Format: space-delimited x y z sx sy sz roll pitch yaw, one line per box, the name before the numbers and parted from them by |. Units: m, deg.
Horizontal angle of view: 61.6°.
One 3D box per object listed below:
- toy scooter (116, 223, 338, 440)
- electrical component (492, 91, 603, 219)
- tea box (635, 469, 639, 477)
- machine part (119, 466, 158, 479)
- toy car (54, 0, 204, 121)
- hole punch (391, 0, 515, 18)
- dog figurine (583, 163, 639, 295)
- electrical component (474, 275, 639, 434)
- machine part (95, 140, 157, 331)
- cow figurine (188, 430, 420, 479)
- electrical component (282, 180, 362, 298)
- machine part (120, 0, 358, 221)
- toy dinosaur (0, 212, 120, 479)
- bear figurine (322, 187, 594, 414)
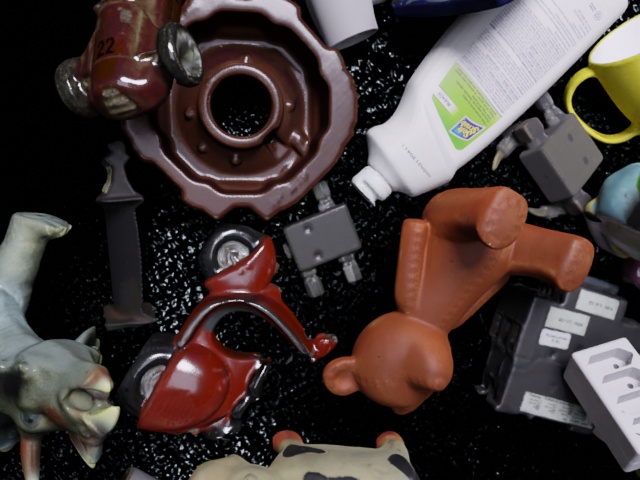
toy scooter | -0.066 0.089 0.436 0.135 0.075 0.184 32 88 -8
electrical component | 0.197 -0.067 0.465 0.102 0.045 0.078 46 62 -12
tea box | 0.320 0.143 0.428 0.098 0.068 0.169 -16 131 -3
machine part | -0.107 0.264 0.448 0.243 0.079 0.079 34 92 -8
toy car | -0.124 -0.169 0.365 0.089 0.053 0.202 -11 64 20
hole punch | 0.115 -0.216 0.385 0.116 0.142 0.092 -25 116 -27
dog figurine | 0.344 -0.046 0.444 0.219 0.109 0.191 -48 121 -3
electrical component | 0.213 0.094 0.476 0.115 0.058 0.134 18 94 -10
machine part | -0.152 -0.002 0.413 0.039 0.084 0.138 -6 94 -29
cow figurine | -0.011 0.209 0.429 0.195 0.127 0.085 5 93 -9
electrical component | -0.001 -0.001 0.458 0.063 0.021 0.094 -20 99 -3
machine part | -0.062 -0.103 0.424 0.179 0.056 0.179 -1 97 -8
toy dinosaur | -0.323 0.061 0.388 0.405 0.131 0.192 10 95 -1
bear figurine | 0.097 0.060 0.425 0.120 0.132 0.196 30 86 -25
